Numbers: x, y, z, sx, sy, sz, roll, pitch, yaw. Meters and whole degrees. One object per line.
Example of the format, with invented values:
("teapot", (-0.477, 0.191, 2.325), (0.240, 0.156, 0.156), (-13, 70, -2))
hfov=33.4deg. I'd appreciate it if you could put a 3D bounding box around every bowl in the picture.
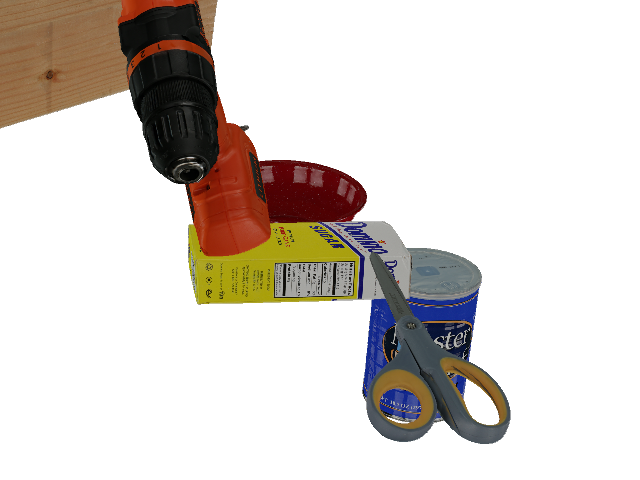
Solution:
("bowl", (-0.033, -0.031, 1.145), (0.162, 0.055, 0.162), (4, 27, -2))

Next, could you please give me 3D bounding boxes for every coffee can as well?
("coffee can", (0.097, 0.091, 1.040), (0.103, 0.140, 0.103), (3, 24, -2))

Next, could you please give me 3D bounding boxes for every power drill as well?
("power drill", (-0.079, -0.070, 0.697), (0.057, 0.184, 0.187), (-13, -36, 1))

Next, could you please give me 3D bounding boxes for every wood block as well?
("wood block", (-0.191, -0.171, 0.845), (0.205, 0.091, 0.090), (-24, 54, -36))

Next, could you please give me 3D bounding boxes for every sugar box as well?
("sugar box", (-0.020, 0.016, 0.889), (0.176, 0.048, 0.093), (-4, 20, -9))

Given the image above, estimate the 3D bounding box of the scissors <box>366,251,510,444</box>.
("scissors", (0.047, 0.070, 0.708), (0.096, 0.016, 0.202), (-13, 37, -25))
